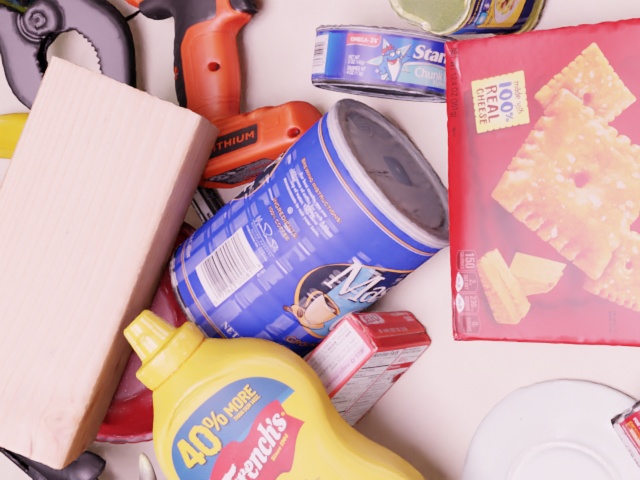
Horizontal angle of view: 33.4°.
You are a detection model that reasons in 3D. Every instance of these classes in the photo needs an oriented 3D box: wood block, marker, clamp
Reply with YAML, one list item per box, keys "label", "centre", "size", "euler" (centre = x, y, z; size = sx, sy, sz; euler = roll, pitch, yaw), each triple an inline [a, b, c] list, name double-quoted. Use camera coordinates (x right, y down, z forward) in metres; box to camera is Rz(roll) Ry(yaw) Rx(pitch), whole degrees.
- label: "wood block"
  centre: [-0.140, 0.012, 0.613]
  size: [0.091, 0.090, 0.206]
  euler: [22, 91, 1]
- label: "marker"
  centre: [-0.091, -0.047, 0.726]
  size: [0.020, 0.020, 0.121]
  euler: [-42, 69, 23]
- label: "clamp"
  centre: [-0.186, -0.161, 0.736]
  size: [0.164, 0.036, 0.210]
  euler: [-40, 96, 9]
- label: "clamp"
  centre: [-0.174, 0.167, 0.743]
  size: [0.172, 0.039, 0.120]
  euler: [17, 139, 47]

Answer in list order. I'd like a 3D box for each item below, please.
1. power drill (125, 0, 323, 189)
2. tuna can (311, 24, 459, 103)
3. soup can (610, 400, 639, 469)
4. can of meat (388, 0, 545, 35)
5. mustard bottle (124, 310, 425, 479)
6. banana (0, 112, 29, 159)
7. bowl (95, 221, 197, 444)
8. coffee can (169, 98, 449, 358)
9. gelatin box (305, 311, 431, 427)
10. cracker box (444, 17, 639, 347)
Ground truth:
- label: "power drill"
  centre: [-0.045, -0.138, 0.681]
  size: [0.185, 0.057, 0.187]
  euler: [-19, 77, 31]
- label: "tuna can"
  centre: [0.038, -0.100, 0.612]
  size: [0.086, 0.086, 0.034]
  euler: [9, 95, 31]
- label: "soup can"
  centre: [0.198, 0.115, 0.520]
  size: [0.069, 0.068, 0.102]
  euler: [-39, 69, 24]
- label: "can of meat"
  centre: [0.088, -0.160, 0.573]
  size: [0.057, 0.083, 0.102]
  euler: [30, 116, 28]
- label: "mustard bottle"
  centre: [-0.031, 0.110, 0.572]
  size: [0.096, 0.058, 0.191]
  euler: [-44, 94, 10]
- label: "banana"
  centre: [-0.189, -0.051, 0.774]
  size: [0.198, 0.037, 0.070]
  euler: [36, 106, 26]
- label: "bowl"
  centre: [-0.133, 0.056, 0.687]
  size: [0.162, 0.055, 0.162]
  euler: [0, 90, 1]
- label: "coffee can"
  centre: [-0.004, 0.001, 0.624]
  size: [0.140, 0.102, 0.103]
  euler: [-40, 69, 24]
- label: "gelatin box"
  centre: [0.015, 0.080, 0.627]
  size: [0.089, 0.073, 0.030]
  euler: [-50, 65, 20]
- label: "cracker box"
  centre: [0.172, -0.027, 0.538]
  size: [0.214, 0.072, 0.164]
  euler: [-1, 88, 30]
